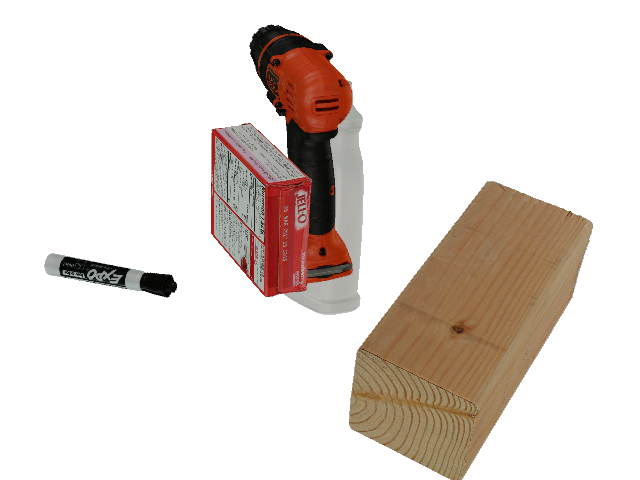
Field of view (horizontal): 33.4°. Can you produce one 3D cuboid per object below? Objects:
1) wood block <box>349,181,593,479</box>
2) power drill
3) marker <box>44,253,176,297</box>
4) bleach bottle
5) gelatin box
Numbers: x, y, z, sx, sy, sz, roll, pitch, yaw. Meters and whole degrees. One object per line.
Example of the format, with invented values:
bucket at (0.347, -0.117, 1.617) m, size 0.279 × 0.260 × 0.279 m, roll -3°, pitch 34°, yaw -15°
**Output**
wood block at (0.112, 0.059, 0.778) m, size 0.091 × 0.090 × 0.205 m, roll 24°, pitch 48°, yaw 21°
power drill at (-0.019, -0.073, 0.871) m, size 0.057 × 0.188 × 0.184 m, roll -9°, pitch 26°, yaw -11°
marker at (-0.175, 0.029, 0.890) m, size 0.121 × 0.020 × 0.020 m, roll 9°, pitch 3°, yaw 21°
bleach bottle at (0.010, -0.052, 1.188) m, size 0.067 × 0.251 × 0.103 m, roll -7°, pitch 22°, yaw -40°
gelatin box at (-0.036, -0.019, 0.633) m, size 0.030 × 0.073 × 0.089 m, roll -12°, pitch 31°, yaw -25°
